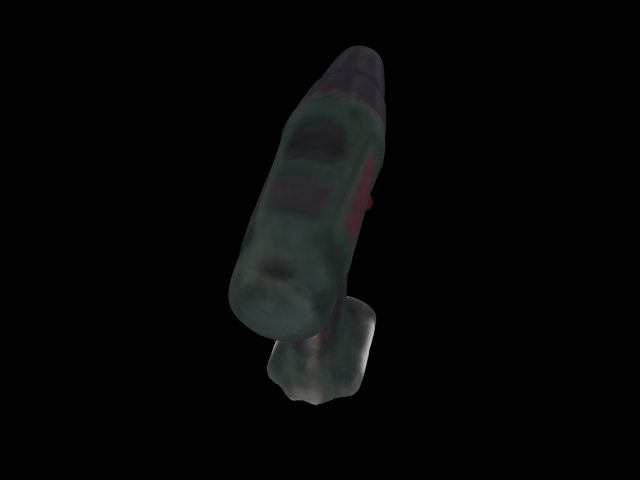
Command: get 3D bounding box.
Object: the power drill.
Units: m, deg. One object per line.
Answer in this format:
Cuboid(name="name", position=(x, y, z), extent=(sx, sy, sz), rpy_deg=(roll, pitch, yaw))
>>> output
Cuboid(name="power drill", position=(0.004, 0.001, 0.400), extent=(0.075, 0.208, 0.230), rpy_deg=(8, 39, 10))
